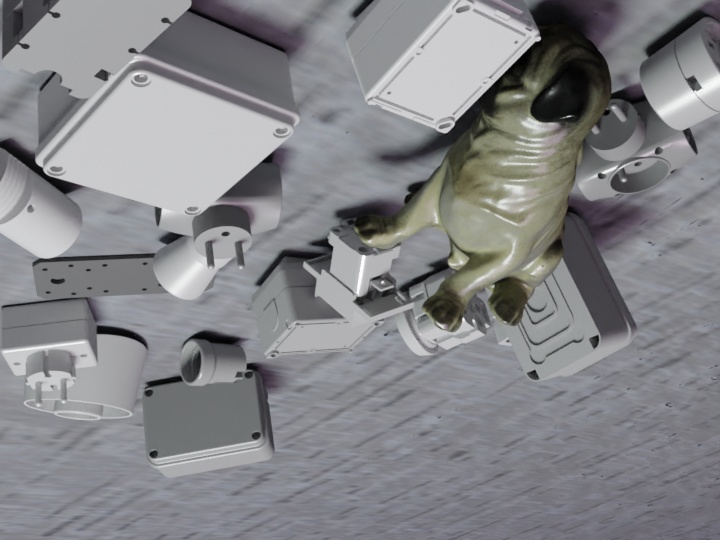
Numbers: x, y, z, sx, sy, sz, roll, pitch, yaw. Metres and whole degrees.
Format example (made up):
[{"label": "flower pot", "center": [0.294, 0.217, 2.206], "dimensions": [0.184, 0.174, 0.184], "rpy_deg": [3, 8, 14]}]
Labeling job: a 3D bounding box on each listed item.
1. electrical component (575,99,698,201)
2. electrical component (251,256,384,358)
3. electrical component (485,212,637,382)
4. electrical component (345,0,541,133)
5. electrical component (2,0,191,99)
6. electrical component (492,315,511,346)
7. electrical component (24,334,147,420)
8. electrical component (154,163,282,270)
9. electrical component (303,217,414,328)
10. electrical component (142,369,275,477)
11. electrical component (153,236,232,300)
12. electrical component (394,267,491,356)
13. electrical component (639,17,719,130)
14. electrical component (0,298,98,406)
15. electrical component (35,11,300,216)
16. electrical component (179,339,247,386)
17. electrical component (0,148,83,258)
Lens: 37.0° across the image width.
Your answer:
[{"label": "electrical component", "center": [0.173, -0.087, 0.712], "dimensions": [0.077, 0.044, 0.079], "rpy_deg": [-24, 148, 25]}, {"label": "electrical component", "center": [-0.029, 0.027, 0.847], "dimensions": [0.096, 0.061, 0.061], "rpy_deg": [-1, 152, -32]}, {"label": "electrical component", "center": [0.150, 0.020, 0.824], "dimensions": [0.057, 0.113, 0.078], "rpy_deg": [-7, 157, -46]}, {"label": "electrical component", "center": [0.046, -0.132, 0.577], "dimensions": [0.062, 0.061, 0.096], "rpy_deg": [14, 135, -38]}, {"label": "electrical component", "center": [-0.128, -0.134, 0.514], "dimensions": [0.089, 0.055, 0.050], "rpy_deg": [-31, 145, 34]}, {"label": "electrical component", "center": [0.139, 0.032, 0.908], "dimensions": [0.066, 0.055, 0.048], "rpy_deg": [9, 146, -32]}, {"label": "electrical component", "center": [-0.234, 0.092, 0.910], "dimensions": [0.099, 0.064, 0.099], "rpy_deg": [4, 163, 1]}, {"label": "electrical component", "center": [-0.090, -0.034, 0.688], "dimensions": [0.077, 0.079, 0.043], "rpy_deg": [0, 147, -17]}, {"label": "electrical component", "center": [0.000, 0.000, 0.787], "dimensions": [0.042, 0.081, 0.063], "rpy_deg": [-19, 132, -36]}, {"label": "electrical component", "center": [-0.141, 0.142, 0.998], "dimensions": [0.113, 0.078, 0.057], "rpy_deg": [-10, 155, 1]}, {"label": "electrical component", "center": [-0.111, -0.014, 0.761], "dimensions": [0.044, 0.044, 0.065], "rpy_deg": [17, 137, -40]}, {"label": "electrical component", "center": [0.065, 0.037, 0.893], "dimensions": [0.057, 0.058, 0.078], "rpy_deg": [-26, 149, 22]}, {"label": "electrical component", "center": [0.204, -0.118, 0.656], "dimensions": [0.055, 0.055, 0.047], "rpy_deg": [16, 146, -39]}, {"label": "electrical component", "center": [-0.239, 0.069, 0.831], "dimensions": [0.066, 0.076, 0.047], "rpy_deg": [-7, 151, -6]}, {"label": "electrical component", "center": [-0.109, -0.089, 0.604], "dimensions": [0.109, 0.056, 0.109], "rpy_deg": [16, 142, -39]}, {"label": "electrical component", "center": [-0.127, 0.080, 0.931], "dimensions": [0.046, 0.040, 0.040], "rpy_deg": [7, 148, -39]}, {"label": "electrical component", "center": [-0.215, -0.043, 0.668], "dimensions": [0.043, 0.043, 0.081], "rpy_deg": [-18, 151, 15]}]
